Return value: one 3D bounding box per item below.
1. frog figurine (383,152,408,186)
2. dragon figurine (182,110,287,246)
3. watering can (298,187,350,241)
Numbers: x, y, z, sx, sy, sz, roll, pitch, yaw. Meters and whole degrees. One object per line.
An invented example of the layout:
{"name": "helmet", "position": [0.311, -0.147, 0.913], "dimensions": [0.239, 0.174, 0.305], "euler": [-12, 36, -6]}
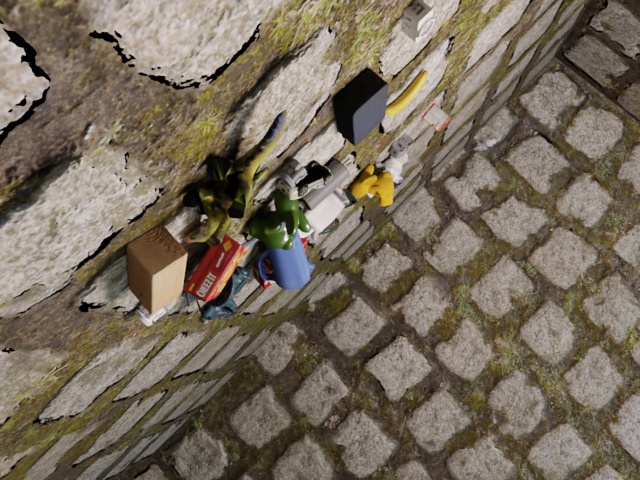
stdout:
{"name": "frog figurine", "position": [0.307, -0.319, 2.162], "dimensions": [0.139, 0.123, 0.157], "euler": [-21, 118, -47]}
{"name": "dragon figurine", "position": [-0.179, -0.126, 1.148], "dimensions": [0.407, 0.122, 0.245], "euler": [-46, -175, 14]}
{"name": "watering can", "position": [0.006, -0.091, 1.812], "dimensions": [0.224, 0.105, 0.345], "euler": [-46, 168, 1]}
